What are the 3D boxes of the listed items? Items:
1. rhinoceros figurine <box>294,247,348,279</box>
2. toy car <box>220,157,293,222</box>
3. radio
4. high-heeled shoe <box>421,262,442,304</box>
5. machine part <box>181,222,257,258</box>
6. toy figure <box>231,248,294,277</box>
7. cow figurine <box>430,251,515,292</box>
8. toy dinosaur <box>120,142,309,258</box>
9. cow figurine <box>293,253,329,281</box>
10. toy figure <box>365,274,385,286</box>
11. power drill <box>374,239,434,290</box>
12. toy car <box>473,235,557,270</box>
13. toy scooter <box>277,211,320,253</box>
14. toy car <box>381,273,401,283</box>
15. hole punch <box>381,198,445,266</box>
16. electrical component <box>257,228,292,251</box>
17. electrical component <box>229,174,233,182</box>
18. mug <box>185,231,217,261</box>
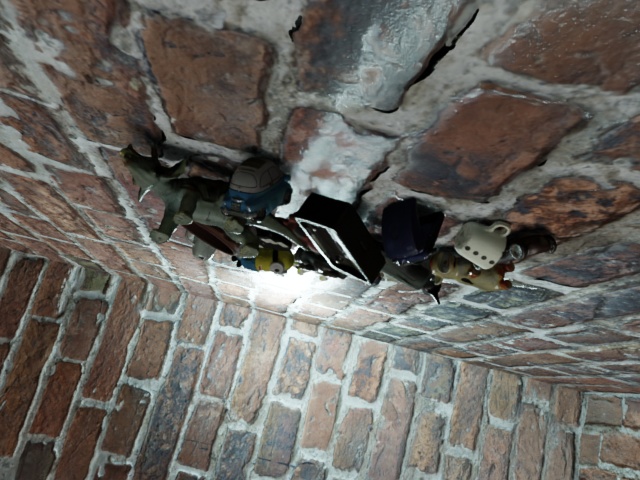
[{"bbox_3d":[0.000,0.056,1.499,0.191,0.073,0.112,16,-178,40],"label":"rhinoceros figurine"},{"bbox_3d":[-0.125,-0.106,1.030,0.109,0.162,0.102,13,121,24],"label":"toy car"},{"bbox_3d":[0.046,-0.002,1.182,0.131,0.073,0.229,21,157,39],"label":"radio"},{"bbox_3d":[0.268,0.070,1.445,0.086,0.145,0.248,-27,121,10],"label":"high-heeled shoe"},{"bbox_3d":[-0.258,-0.046,1.289,0.201,0.087,0.201,30,166,6],"label":"machine part"},{"bbox_3d":[-0.163,0.053,1.549,0.180,0.089,0.082,8,175,24],"label":"toy figure"},{"bbox_3d":[0.355,0.073,1.306,0.195,0.085,0.127,17,157,-16],"label":"cow figurine"},{"bbox_3d":[-0.222,-0.076,1.121,0.405,0.192,0.131,15,138,-23],"label":"toy dinosaur"},{"bbox_3d":[-0.029,0.069,1.618,0.167,0.068,0.098,17,158,-22],"label":"cow figurine"},{"bbox_3d":[0.129,0.085,1.427,0.064,0.058,0.154,13,169,24],"label":"toy figure"},{"bbox_3d":[0.165,0.027,1.263,0.232,0.086,0.207,34,155,3],"label":"power drill"},{"bbox_3d":[0.402,0.024,1.128,0.089,0.053,0.202,-13,174,-19],"label":"toy car"},{"bbox_3d":[-0.031,-0.024,1.296,0.184,0.075,0.135,18,164,0],"label":"toy scooter"},{"bbox_3d":[0.159,0.080,1.524,0.202,0.056,0.073,10,164,10],"label":"toy car"},{"bbox_3d":[0.177,-0.017,1.092,0.092,0.116,0.142,29,158,-23],"label":"hole punch"},{"bbox_3d":[-0.132,-0.015,1.437,0.134,0.058,0.114,3,163,31],"label":"electrical component"},{"bbox_3d":[-0.153,-0.117,1.170,0.094,0.021,0.063,20,163,-9],"label":"electrical component"},{"bbox_3d":[-0.342,0.000,1.568,0.109,0.107,0.081,23,160,-36],"label":"mug"}]
